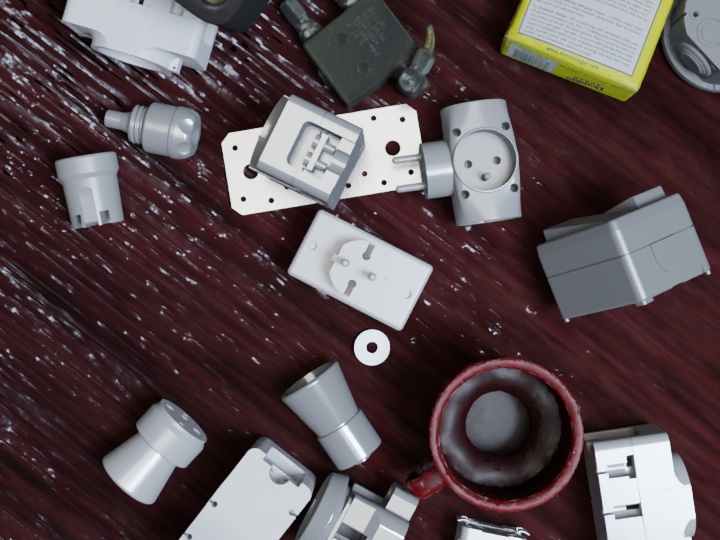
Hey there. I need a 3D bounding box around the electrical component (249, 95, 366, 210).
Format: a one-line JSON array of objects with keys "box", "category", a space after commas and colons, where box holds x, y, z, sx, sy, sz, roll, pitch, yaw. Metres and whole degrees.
[{"box": [-0.033, -0.074, 0.678, 0.056, 0.089, 0.050, 26, 90, 1], "category": "electrical component"}]

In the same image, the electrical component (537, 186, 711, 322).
[{"box": [0.159, -0.009, 0.680, 0.062, 0.096, 0.061, -21, 89, -28], "category": "electrical component"}]

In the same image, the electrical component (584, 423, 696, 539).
[{"box": [0.182, 0.149, 0.697, 0.056, 0.050, 0.089, -8, 90, 2], "category": "electrical component"}]

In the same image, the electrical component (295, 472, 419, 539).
[{"box": [-0.006, 0.168, 0.699, 0.057, 0.058, 0.078, 29, 91, -2], "category": "electrical component"}]

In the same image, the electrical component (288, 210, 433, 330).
[{"box": [0.000, 0.000, 0.689, 0.083, 0.076, 0.047, 27, 91, 1], "category": "electrical component"}]

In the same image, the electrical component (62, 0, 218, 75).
[{"box": [-0.142, -0.164, 0.706, 0.089, 0.050, 0.055, 16, 90, 1], "category": "electrical component"}]

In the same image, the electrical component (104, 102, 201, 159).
[{"box": [-0.139, -0.095, 0.714, 0.061, 0.035, 0.035, 12, 90, 4], "category": "electrical component"}]

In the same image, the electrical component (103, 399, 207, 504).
[{"box": [-0.135, 0.119, 0.708, 0.045, 0.045, 0.055, 43, 90, 1], "category": "electrical component"}]

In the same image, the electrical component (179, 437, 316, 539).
[{"box": [-0.074, 0.159, 0.701, 0.050, 0.056, 0.089, 38, 91, 1], "category": "electrical component"}]

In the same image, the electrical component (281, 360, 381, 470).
[{"box": [-0.016, 0.098, 0.708, 0.044, 0.044, 0.065, -34, 94, 1], "category": "electrical component"}]

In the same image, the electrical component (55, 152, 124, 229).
[{"box": [-0.178, -0.053, 0.713, 0.040, 0.040, 0.046, -9, 96, 1], "category": "electrical component"}]

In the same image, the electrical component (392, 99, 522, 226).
[{"box": [0.061, -0.067, 0.702, 0.079, 0.044, 0.077, -8, 90, -2], "category": "electrical component"}]

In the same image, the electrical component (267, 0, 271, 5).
[{"box": [-0.097, -0.230, 0.701, 0.113, 0.057, 0.078, 26, 91, 1], "category": "electrical component"}]

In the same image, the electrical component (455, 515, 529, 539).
[{"box": [0.081, 0.197, 0.705, 0.081, 0.042, 0.063, 11, 87, 1], "category": "electrical component"}]

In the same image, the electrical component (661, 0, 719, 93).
[{"box": [0.240, -0.158, 0.695, 0.080, 0.051, 0.080, 0, 90, 2], "category": "electrical component"}]
